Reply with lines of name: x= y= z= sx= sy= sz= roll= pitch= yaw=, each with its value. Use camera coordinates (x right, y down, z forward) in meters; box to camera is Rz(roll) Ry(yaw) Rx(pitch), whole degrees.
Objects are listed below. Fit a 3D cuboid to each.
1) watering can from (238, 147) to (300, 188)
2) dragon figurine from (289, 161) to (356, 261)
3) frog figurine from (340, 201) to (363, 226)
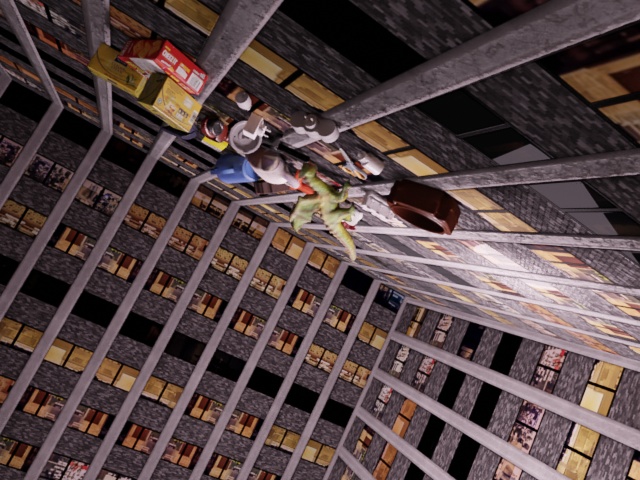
watering can: x=-0.225 y=-0.302 z=1.945 sx=0.350 sy=0.104 sz=0.221 roll=33 pitch=174 yaw=21
dragon figurine: x=0.006 y=-0.093 z=1.849 sx=0.243 sy=0.405 sz=0.123 roll=-11 pitch=-165 yaw=-12
frog figurine: x=0.106 y=-0.119 z=2.161 sx=0.160 sy=0.124 sz=0.136 roll=-8 pitch=171 yaw=-16
